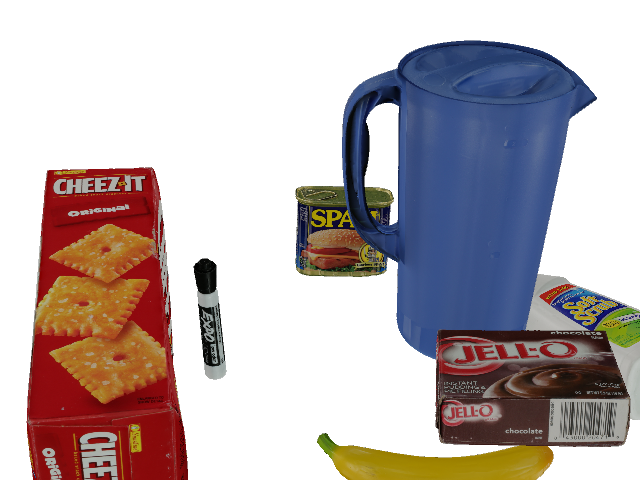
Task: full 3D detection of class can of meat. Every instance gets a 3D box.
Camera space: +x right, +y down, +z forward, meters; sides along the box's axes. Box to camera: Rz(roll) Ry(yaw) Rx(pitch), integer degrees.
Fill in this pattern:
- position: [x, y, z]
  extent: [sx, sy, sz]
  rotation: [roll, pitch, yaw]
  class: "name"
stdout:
- position: [0.023, -0.009, 1.122]
  extent: [0.102, 0.084, 0.057]
  rotation: [1, 19, -3]
  class: "can of meat"

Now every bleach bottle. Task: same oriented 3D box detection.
- position: [0.250, 0.086, 1.045]
  extent: [0.102, 0.068, 0.251]
  rotation: [-15, 23, -25]
  class: "bleach bottle"

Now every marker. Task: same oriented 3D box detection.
- position: [-0.093, 0.066, 0.902]
  extent: [0.020, 0.121, 0.020]
  rotation: [-1, 35, 1]
  class: "marker"

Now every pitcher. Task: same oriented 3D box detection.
- position: [0.110, -0.027, 0.842]
  extent: [0.149, 0.243, 0.144]
  rotation: [24, 36, 34]
  class: "pitcher"

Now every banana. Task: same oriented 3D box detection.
- position: [0.097, 0.183, 0.860]
  extent: [0.197, 0.037, 0.069]
  rotation: [6, 38, -4]
  class: "banana"

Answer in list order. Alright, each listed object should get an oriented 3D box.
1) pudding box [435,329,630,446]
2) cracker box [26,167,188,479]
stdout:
- position: [0.129, 0.090, 0.667]
  extent: [0.113, 0.039, 0.090]
  rotation: [2, 23, 5]
  class: "pudding box"
- position: [-0.112, 0.082, 0.579]
  extent: [0.072, 0.164, 0.214]
  rotation: [-3, 34, -9]
  class: "cracker box"
